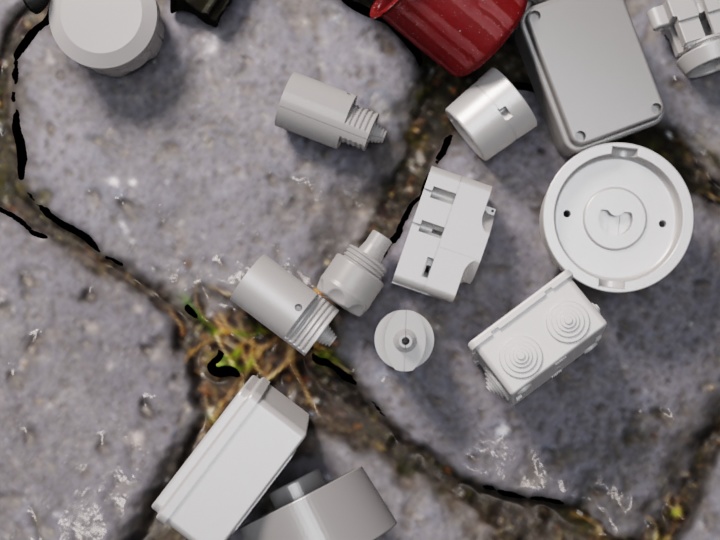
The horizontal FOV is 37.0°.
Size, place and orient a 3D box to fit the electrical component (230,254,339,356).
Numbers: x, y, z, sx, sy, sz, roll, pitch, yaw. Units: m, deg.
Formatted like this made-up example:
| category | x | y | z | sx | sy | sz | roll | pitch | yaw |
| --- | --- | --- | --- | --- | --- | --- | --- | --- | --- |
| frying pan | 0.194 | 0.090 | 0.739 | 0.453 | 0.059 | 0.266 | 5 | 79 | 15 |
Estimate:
| category | x | y | z | sx | sy | sz | roll | pitch | yaw |
| --- | --- | --- | --- | --- | --- | --- | --- | --- | --- |
| electrical component | -0.052 | 0.029 | 0.807 | 0.081 | 0.043 | 0.043 | 37 | 89 | 1 |

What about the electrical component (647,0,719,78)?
| category | x | y | z | sx | sy | sz | roll | pitch | yaw |
| --- | --- | --- | --- | --- | --- | --- | --- | --- | --- |
| electrical component | 0.257 | -0.178 | 0.810 | 0.066 | 0.048 | 0.055 | -17 | 81 | 0 |

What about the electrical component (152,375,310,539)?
| category | x | y | z | sx | sy | sz | roll | pitch | yaw |
| --- | --- | --- | --- | --- | --- | --- | --- | --- | --- |
| electrical component | -0.089 | 0.136 | 0.772 | 0.056 | 0.109 | 0.108 | 38 | 89 | -1 |

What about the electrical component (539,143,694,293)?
| category | x | y | z | sx | sy | sz | roll | pitch | yaw |
| --- | --- | --- | --- | --- | --- | --- | --- | --- | --- |
| electrical component | 0.185 | -0.037 | 0.798 | 0.108 | 0.060 | 0.108 | 0 | 88 | 1 |

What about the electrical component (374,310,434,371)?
| category | x | y | z | sx | sy | sz | roll | pitch | yaw |
| --- | --- | --- | --- | --- | --- | --- | --- | --- | --- |
| electrical component | 0.032 | 0.051 | 0.787 | 0.043 | 0.081 | 0.043 | 0 | 88 | 1 |

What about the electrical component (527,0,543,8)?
| category | x | y | z | sx | sy | sz | roll | pitch | yaw |
| --- | --- | --- | --- | --- | --- | --- | --- | --- | --- |
| electrical component | 0.134 | -0.231 | 0.816 | 0.040 | 0.040 | 0.078 | 15 | 89 | 1 |

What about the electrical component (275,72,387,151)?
| category | x | y | z | sx | sy | sz | roll | pitch | yaw |
| --- | --- | --- | --- | --- | --- | --- | --- | --- | --- |
| electrical component | -0.019 | -0.115 | 0.812 | 0.081 | 0.043 | 0.043 | 21 | 88 | 1 |

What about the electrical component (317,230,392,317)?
| category | x | y | z | sx | sy | sz | roll | pitch | yaw |
| --- | --- | --- | --- | --- | --- | --- | --- | --- | --- |
| electrical component | 0.000 | 0.000 | 0.808 | 0.043 | 0.043 | 0.062 | 34 | 87 | 2 |

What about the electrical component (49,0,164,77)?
| category | x | y | z | sx | sy | sz | roll | pitch | yaw |
| --- | --- | --- | --- | --- | --- | --- | --- | --- | --- |
| electrical component | -0.189 | -0.187 | 0.812 | 0.080 | 0.051 | 0.080 | 0 | 88 | 1 |

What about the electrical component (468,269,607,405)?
| category | x | y | z | sx | sy | sz | roll | pitch | yaw |
| --- | --- | --- | --- | --- | --- | --- | --- | --- | --- |
| electrical component | 0.129 | 0.052 | 0.778 | 0.100 | 0.099 | 0.048 | -37 | 75 | -1 |

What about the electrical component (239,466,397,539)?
| category | x | y | z | sx | sy | sz | roll | pitch | yaw |
| --- | --- | --- | --- | --- | --- | --- | --- | --- | --- |
| electrical component | -0.035 | 0.179 | 0.773 | 0.108 | 0.108 | 0.060 | -27 | 82 | 0 |

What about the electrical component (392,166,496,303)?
| category | x | y | z | sx | sy | sz | roll | pitch | yaw |
| --- | --- | --- | --- | --- | --- | --- | --- | --- | --- |
| electrical component | 0.065 | -0.024 | 0.804 | 0.056 | 0.050 | 0.089 | 19 | 88 | 2 |

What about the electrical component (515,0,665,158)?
| category | x | y | z | sx | sy | sz | roll | pitch | yaw |
| --- | --- | --- | --- | --- | --- | --- | --- | --- | --- |
| electrical component | 0.170 | -0.149 | 0.804 | 0.078 | 0.057 | 0.113 | -20 | 88 | 0 |

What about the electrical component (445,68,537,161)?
| category | x | y | z | sx | sy | sz | roll | pitch | yaw |
| --- | --- | --- | --- | --- | --- | --- | --- | --- | --- |
| electrical component | 0.097 | -0.115 | 0.806 | 0.047 | 0.055 | 0.055 | -38 | 88 | 3 |
